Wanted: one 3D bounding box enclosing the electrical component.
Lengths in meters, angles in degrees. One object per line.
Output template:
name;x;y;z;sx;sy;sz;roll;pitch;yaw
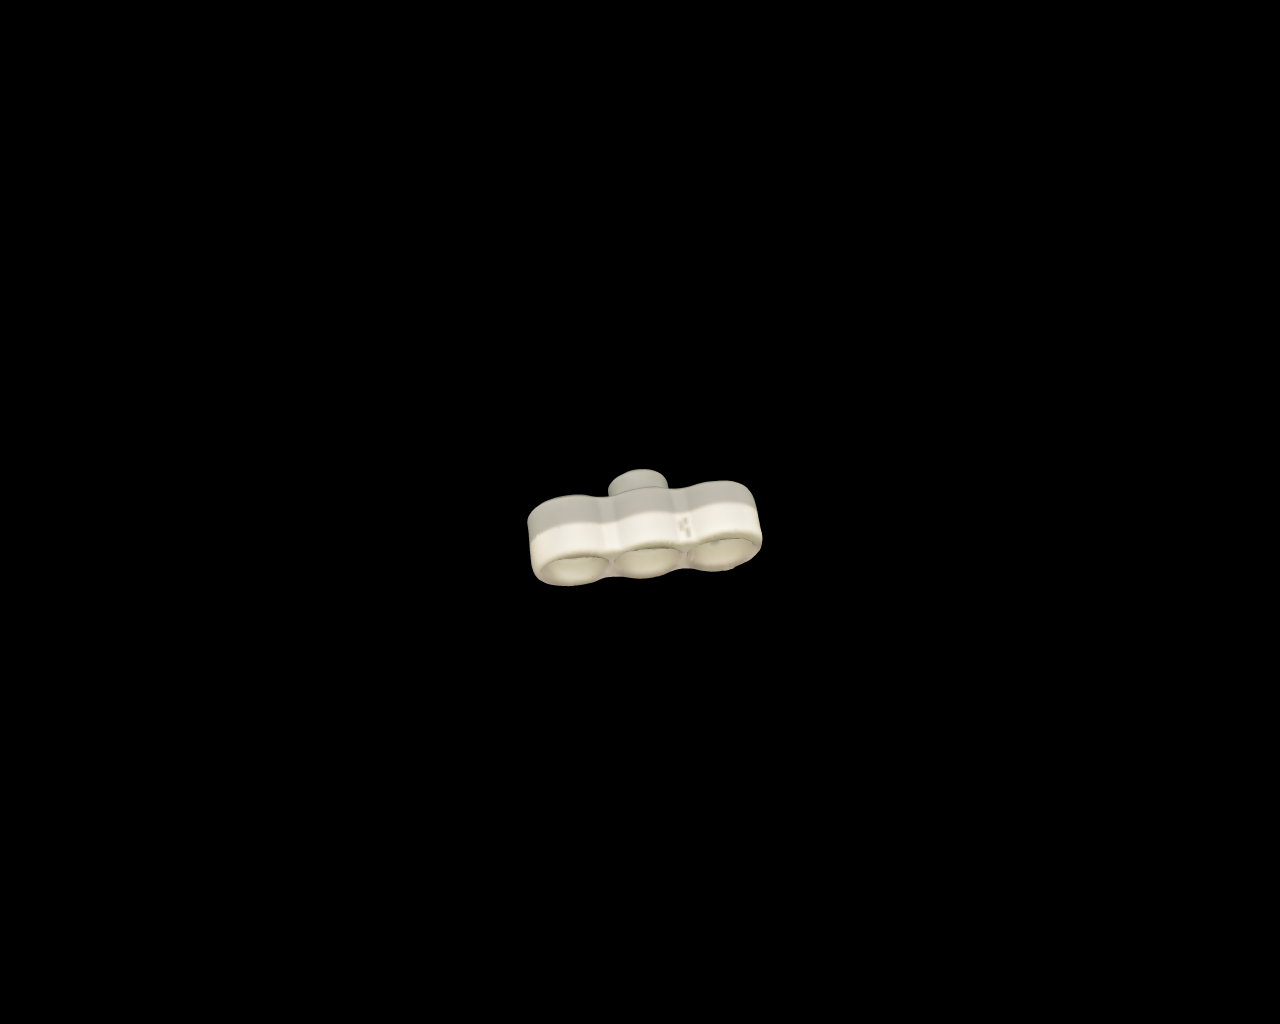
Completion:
electrical component;0.001;-0.003;0.650;0.138;0.074;0.052;-6;-27;-3
